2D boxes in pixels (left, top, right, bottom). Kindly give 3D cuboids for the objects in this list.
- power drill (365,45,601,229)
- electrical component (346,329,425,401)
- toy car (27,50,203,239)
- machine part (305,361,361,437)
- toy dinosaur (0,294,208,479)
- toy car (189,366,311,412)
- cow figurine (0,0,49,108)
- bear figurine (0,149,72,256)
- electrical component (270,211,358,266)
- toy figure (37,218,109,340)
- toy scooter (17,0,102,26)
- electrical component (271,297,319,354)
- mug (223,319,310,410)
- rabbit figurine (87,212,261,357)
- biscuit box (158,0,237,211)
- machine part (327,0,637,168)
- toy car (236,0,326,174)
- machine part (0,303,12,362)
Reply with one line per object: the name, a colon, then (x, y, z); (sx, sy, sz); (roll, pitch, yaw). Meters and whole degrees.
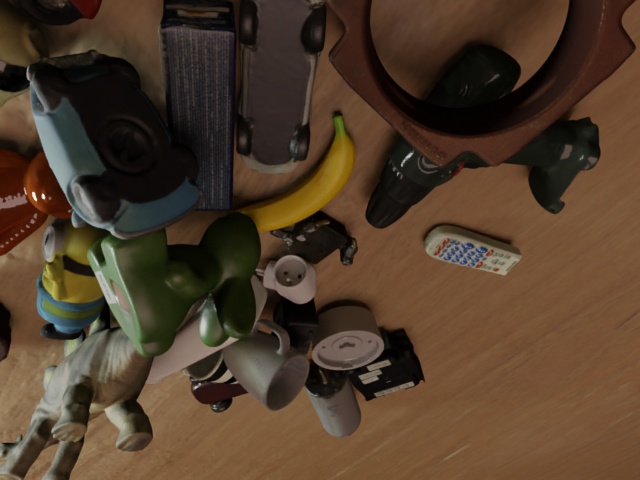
power drill: (0.179, -0.088, 0.593); (0.207, 0.086, 0.231); (13, 130, -13)
electrical component: (0.105, 0.206, 0.898); (0.115, 0.058, 0.134); (-21, 136, 8)
toy car: (-0.186, -0.071, 0.458); (0.103, 0.109, 0.161); (-26, 98, 44)
machine part: (0.025, 0.279, 0.944); (0.079, 0.079, 0.242); (-13, 138, 3)
toy dinosaur: (-0.271, 0.166, 0.677); (0.471, 0.199, 0.105); (-32, 133, 19)
toy car: (-0.114, 0.218, 0.871); (0.202, 0.053, 0.089); (-20, 118, 10)
cow figurine: (-0.281, -0.186, 0.384); (0.127, 0.085, 0.194); (-23, 137, 14)
bear figurine: (-0.289, -0.038, 0.511); (0.196, 0.132, 0.120); (-7, 112, 6)
electrical component: (-0.001, -0.001, 0.665); (0.078, 0.045, 0.102); (-35, 132, 22)
toy figure: (-0.283, 0.042, 0.632); (0.089, 0.082, 0.180); (-4, 133, -35)
toy scooter: (-0.172, -0.240, 0.356); (0.135, 0.075, 0.183); (-14, 140, 4)
electrical component: (-0.041, 0.127, 0.772); (0.048, 0.075, 0.119); (5, 131, -15)
mug: (-0.079, 0.153, 0.710); (0.081, 0.107, 0.109); (-27, 130, -44)
rabbit figurine: (-0.125, 0.034, 0.558); (0.170, 0.159, 0.121); (-27, 180, -34)
biscuit box: (-0.113, -0.117, 0.509); (0.063, 0.059, 0.202); (0, 136, -12)
machine part: (0.122, -0.177, 0.428); (0.201, 0.087, 0.201); (39, 117, -16)
toy car: (-0.040, -0.146, 0.497); (0.073, 0.056, 0.201); (4, 134, -7)
machine part: (-0.494, 0.116, 0.687); (0.179, 0.056, 0.179); (-6, 138, -6)
